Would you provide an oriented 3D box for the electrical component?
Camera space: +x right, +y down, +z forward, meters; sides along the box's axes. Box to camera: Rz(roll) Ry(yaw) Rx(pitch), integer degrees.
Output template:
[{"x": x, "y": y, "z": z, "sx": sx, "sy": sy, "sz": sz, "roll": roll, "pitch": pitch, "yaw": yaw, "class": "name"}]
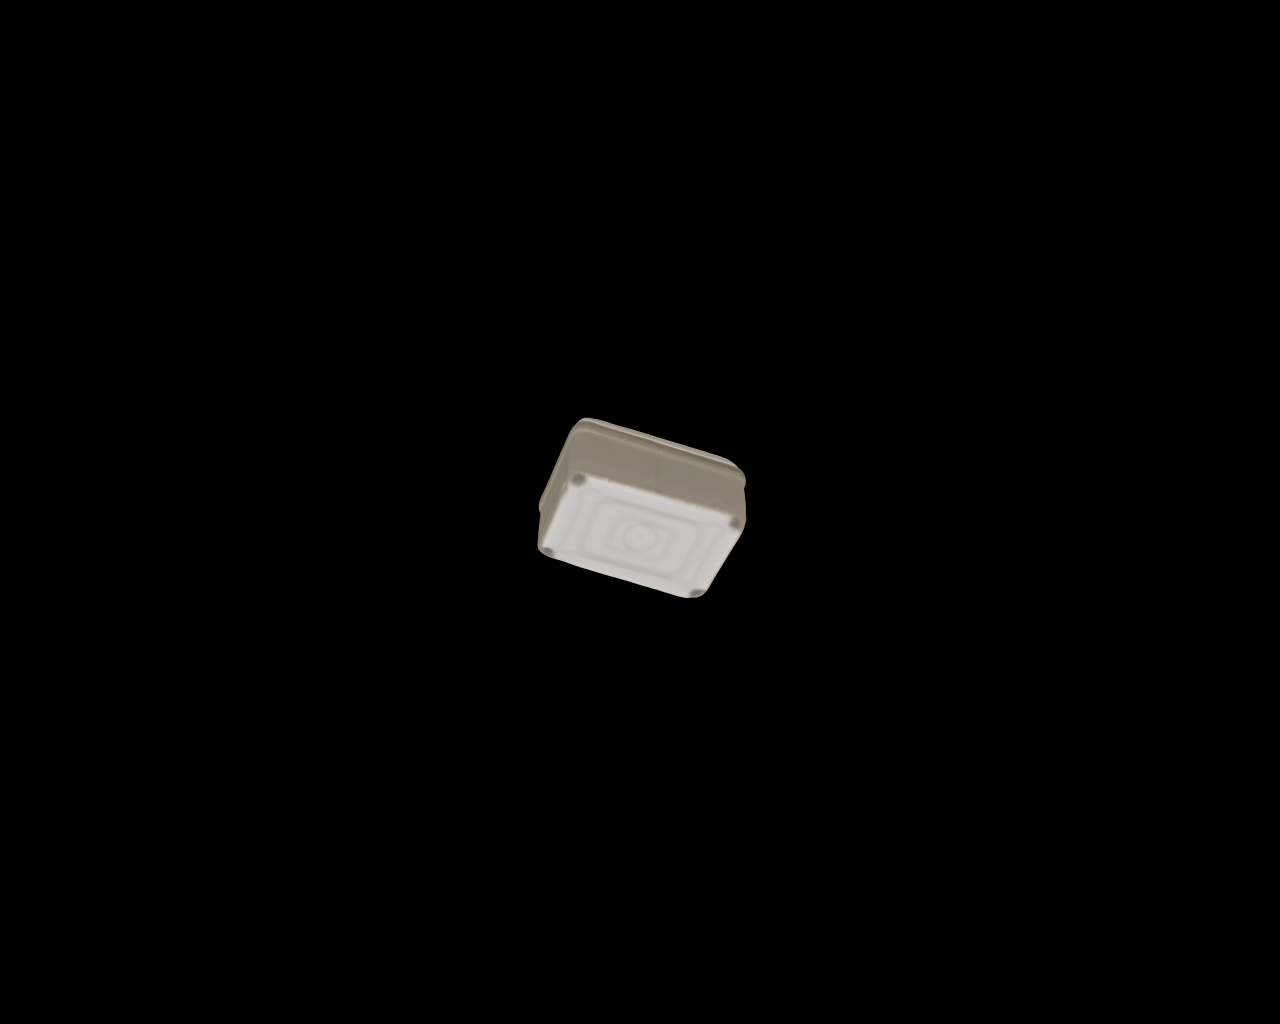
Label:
[{"x": 0.001, "y": -0.003, "z": 0.650, "sx": 0.113, "sy": 0.078, "sz": 0.057, "roll": 17, "pitch": 39, "yaw": -14, "class": "electrical component"}]
